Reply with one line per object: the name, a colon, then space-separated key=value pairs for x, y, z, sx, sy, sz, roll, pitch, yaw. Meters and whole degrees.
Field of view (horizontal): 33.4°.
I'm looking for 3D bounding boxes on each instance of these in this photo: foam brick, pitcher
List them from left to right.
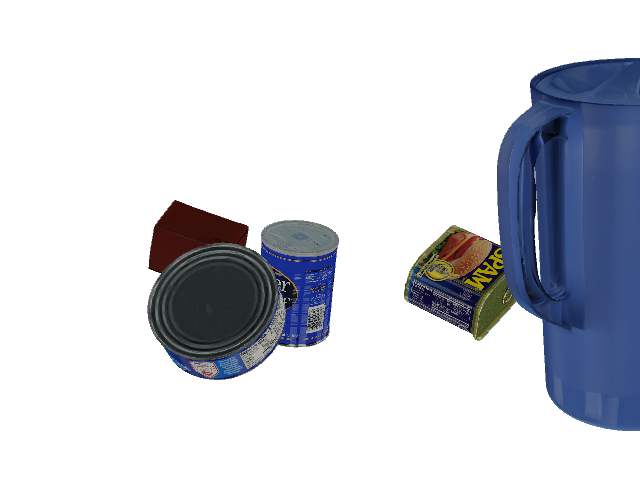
foam brick: x=-0.114 y=0.007 z=0.999 sx=0.078 sy=0.051 sz=0.053 roll=20 pitch=35 yaw=8
pitcher: x=0.200 y=0.005 z=0.724 sx=0.149 sy=0.243 sz=0.145 roll=2 pitch=21 yaw=14

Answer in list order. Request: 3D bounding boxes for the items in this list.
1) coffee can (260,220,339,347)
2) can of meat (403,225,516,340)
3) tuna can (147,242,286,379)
coffee can: x=-0.032 y=0.057 z=1.425 sx=0.103 sy=0.140 sz=0.103 roll=4 pitch=24 yaw=-2
can of meat: x=0.142 y=0.038 z=1.033 sx=0.084 sy=0.057 sz=0.101 roll=26 pitch=45 yaw=27
tuna can: x=-0.066 y=0.046 z=0.691 sx=0.086 sy=0.086 sz=0.033 roll=0 pitch=-33 yaw=13
